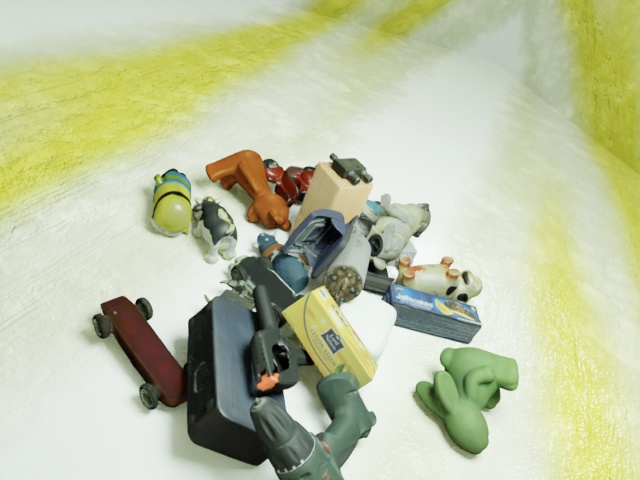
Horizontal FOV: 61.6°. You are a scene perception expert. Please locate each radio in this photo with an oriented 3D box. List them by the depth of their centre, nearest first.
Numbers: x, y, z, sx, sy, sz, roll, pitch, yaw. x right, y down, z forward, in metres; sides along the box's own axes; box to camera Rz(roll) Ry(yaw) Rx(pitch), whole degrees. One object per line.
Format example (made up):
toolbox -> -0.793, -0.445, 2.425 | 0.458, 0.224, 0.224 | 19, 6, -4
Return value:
radio -> -0.125, 0.197, 0.789 | 0.131, 0.073, 0.230 | 33, 25, -34

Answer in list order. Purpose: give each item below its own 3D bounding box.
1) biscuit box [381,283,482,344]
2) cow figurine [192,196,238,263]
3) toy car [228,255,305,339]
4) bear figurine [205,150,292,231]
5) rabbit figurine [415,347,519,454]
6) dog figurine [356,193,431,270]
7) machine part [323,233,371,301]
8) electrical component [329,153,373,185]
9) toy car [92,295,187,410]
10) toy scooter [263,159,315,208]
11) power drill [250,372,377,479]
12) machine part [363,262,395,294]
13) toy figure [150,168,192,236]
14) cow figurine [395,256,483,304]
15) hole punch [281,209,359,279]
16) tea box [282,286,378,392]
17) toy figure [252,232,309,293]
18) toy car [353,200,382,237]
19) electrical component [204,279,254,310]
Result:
biscuit box -> 0.226, 0.152, 1.104 | 0.203, 0.062, 0.059 | 16, 34, -12
cow figurine -> -0.215, -0.041, 1.074 | 0.068, 0.098, 0.167 | -8, 45, -29
toy car -> -0.093, 0.098, 0.997 | 0.073, 0.056, 0.202 | -22, 53, -39
bear figurine -> -0.150, -0.096, 1.194 | 0.196, 0.132, 0.120 | 67, 9, 8
rabbit figurine -> 0.254, 0.270, 0.920 | 0.159, 0.121, 0.170 | 28, 49, -6
dog figurine -> 0.180, -0.011, 1.198 | 0.190, 0.172, 0.121 | 12, -6, -40
machine part -> 0.056, 0.049, 1.054 | 0.079, 0.079, 0.243 | 25, 24, 1
electrical component -> 0.060, -0.144, 1.071 | 0.063, 0.021, 0.094 | -12, 47, -40
toy car -> -0.262, 0.166, 0.806 | 0.202, 0.053, 0.089 | 44, 44, 21
toy scooter -> -0.055, -0.125, 1.289 | 0.184, 0.075, 0.135 | 10, 41, -36
power drill -> 0.005, 0.265, 0.735 | 0.232, 0.086, 0.207 | 62, 19, -7
machine part -> 0.118, 0.066, 1.179 | 0.084, 0.039, 0.139 | 10, 38, -9
toy figure -> -0.300, -0.084, 1.087 | 0.082, 0.089, 0.180 | 5, 40, -13
cow figurine -> 0.258, 0.102, 1.159 | 0.195, 0.127, 0.086 | 0, 38, -9
hole punch -> -0.002, -0.003, 1.032 | 0.092, 0.142, 0.116 | 37, 23, -2
tea box -> 0.019, 0.165, 0.883 | 0.169, 0.068, 0.098 | 57, 11, 8
toy figure -> -0.082, 0.043, 1.076 | 0.064, 0.057, 0.155 | -3, 37, -42
toy car -> 0.084, -0.041, 1.260 | 0.161, 0.109, 0.103 | 13, 57, -34
electrical component -> -0.159, 0.113, 0.944 | 0.078, 0.045, 0.102 | 30, 35, 12
